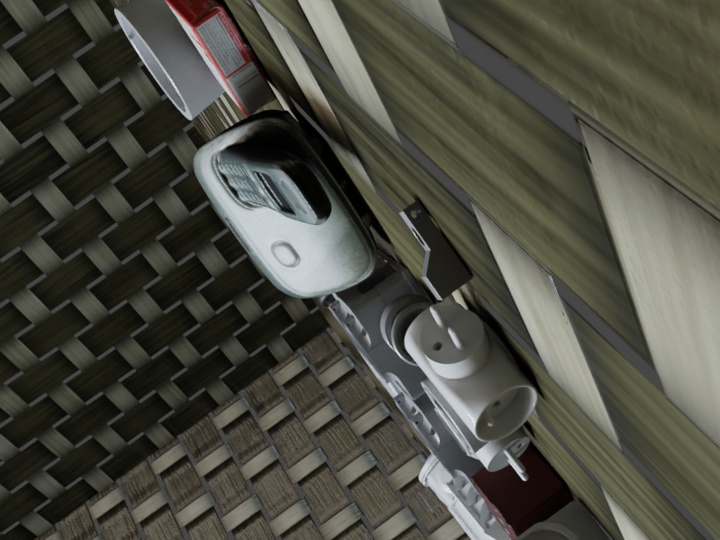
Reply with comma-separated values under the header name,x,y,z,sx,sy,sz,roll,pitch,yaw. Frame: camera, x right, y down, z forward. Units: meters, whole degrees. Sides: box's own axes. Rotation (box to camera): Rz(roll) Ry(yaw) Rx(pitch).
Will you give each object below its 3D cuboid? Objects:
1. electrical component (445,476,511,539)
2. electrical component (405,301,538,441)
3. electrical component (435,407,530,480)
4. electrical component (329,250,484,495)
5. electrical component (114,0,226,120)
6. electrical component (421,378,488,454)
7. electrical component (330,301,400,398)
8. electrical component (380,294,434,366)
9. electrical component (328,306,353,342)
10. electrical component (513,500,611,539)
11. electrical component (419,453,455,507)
name,x,y,z,sx,sy,sz,roll,pitch,yaw
electrical component,0.126,0.201,0.927,0.063,0.078,0.121,33,180,-12
electrical component,0.058,0.047,0.612,0.077,0.044,0.079,51,174,41
electrical component,0.093,0.115,0.761,0.079,0.044,0.077,52,175,31
electrical component,0.049,0.081,0.859,0.186,0.060,0.105,56,175,-15
electrical component,-0.147,-0.186,0.891,0.108,0.060,0.108,52,172,11
electrical component,0.073,0.079,0.672,0.055,0.047,0.055,54,176,6
electrical component,0.035,0.075,0.994,0.108,0.056,0.108,57,175,-34
electrical component,0.040,0.042,0.761,0.045,0.045,0.055,55,176,-9
electrical component,-0.012,0.025,1.137,0.138,0.052,0.074,55,176,-8
electrical component,0.134,0.211,0.758,0.050,0.089,0.055,52,175,28
electrical component,0.100,0.190,1.032,0.051,0.080,0.080,46,173,25
